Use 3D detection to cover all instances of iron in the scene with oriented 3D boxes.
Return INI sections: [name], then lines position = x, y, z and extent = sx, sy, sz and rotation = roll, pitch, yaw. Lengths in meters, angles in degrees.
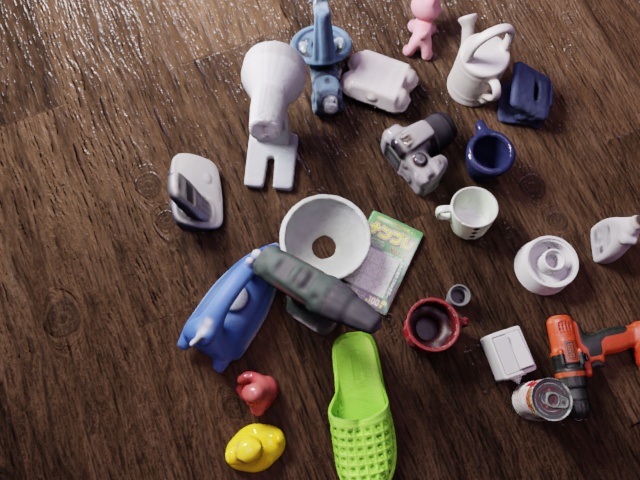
[iron]
position = -0.146, 0.094, 0.999
extent = 0.118, 0.141, 0.258
rotation = 29, 75, 8

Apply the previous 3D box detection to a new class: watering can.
[watering can]
position = 0.313, -0.359, 1.119
extent = 0.101, 0.194, 0.172
rotation = -38, 77, -11

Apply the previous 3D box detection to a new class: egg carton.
[egg carton]
position = 0.120, -0.321, 1.169
extent = 0.150, 0.069, 0.107
rotation = 21, 74, 5

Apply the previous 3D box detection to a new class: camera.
[camera]
position = 0.208, -0.183, 1.112
extent = 0.137, 0.101, 0.143
rotation = -33, 76, -10

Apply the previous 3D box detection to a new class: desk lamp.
[desk lamp]
position = -0.088, -0.225, 1.061
extent = 0.118, 0.213, 0.203
rotation = 4, 73, 1

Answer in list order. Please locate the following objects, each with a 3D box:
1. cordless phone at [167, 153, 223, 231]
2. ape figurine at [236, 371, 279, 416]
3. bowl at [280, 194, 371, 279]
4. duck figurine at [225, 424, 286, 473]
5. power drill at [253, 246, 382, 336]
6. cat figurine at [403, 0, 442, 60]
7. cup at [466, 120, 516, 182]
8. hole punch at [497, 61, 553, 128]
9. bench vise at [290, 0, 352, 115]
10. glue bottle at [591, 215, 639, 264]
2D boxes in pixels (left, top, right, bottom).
[cordless phone]
position = -0.235, -0.103, 1.035
extent = 0.094, 0.185, 0.147
rotation = -9, 73, -3
[ape figurine]
position = -0.109, 0.260, 0.974
extent = 0.076, 0.092, 0.078
rotation = -7, 73, -3
[bowl]
position = 0.010, 0.004, 1.064
extent = 0.167, 0.075, 0.167
rotation = 0, 73, -1
[duck figurine]
position = -0.109, 0.347, 0.951
extent = 0.104, 0.086, 0.077
rotation = -18, 74, -6
[power drill]
position = -0.004, 0.099, 0.965
extent = 0.229, 0.208, 0.076
rotation = 31, 75, 8
[cat figurine]
position = 0.217, -0.461, 1.189
extent = 0.067, 0.118, 0.128
rotation = 8, 73, 2
[cup]
position = 0.315, -0.164, 1.111
extent = 0.091, 0.095, 0.117
rotation = -13, 73, -5
[hole punch]
position = 0.421, -0.294, 1.155
extent = 0.101, 0.091, 0.109
rotation = 10, 73, 2
[bench vise]
position = 0.019, -0.358, 1.100
extent = 0.121, 0.220, 0.207
rotation = -25, 75, -8
[glue bottle]
position = 0.542, -0.014, 1.027
extent = 0.037, 0.173, 0.078
rotation = 4, 73, 1
